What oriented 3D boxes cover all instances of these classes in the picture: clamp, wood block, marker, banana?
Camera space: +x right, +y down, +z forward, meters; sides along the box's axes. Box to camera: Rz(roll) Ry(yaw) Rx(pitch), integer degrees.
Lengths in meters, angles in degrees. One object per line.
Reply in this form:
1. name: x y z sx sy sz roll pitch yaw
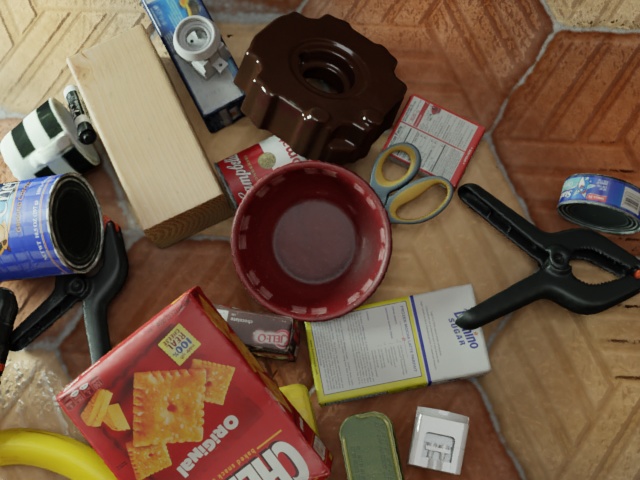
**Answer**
1. clamp: -0.241 0.061 1.115 0.120 0.039 0.171 25 82 13
2. clamp: 0.232 0.018 1.086 0.210 0.036 0.164 2 62 -8
3. wood block: -0.178 -0.107 1.125 0.091 0.090 0.206 -26 77 -2
4. marker: -0.255 -0.133 1.134 0.020 0.020 0.121 -29 37 -3
5. banana: -0.277 0.229 1.087 0.198 0.037 0.069 6 97 6

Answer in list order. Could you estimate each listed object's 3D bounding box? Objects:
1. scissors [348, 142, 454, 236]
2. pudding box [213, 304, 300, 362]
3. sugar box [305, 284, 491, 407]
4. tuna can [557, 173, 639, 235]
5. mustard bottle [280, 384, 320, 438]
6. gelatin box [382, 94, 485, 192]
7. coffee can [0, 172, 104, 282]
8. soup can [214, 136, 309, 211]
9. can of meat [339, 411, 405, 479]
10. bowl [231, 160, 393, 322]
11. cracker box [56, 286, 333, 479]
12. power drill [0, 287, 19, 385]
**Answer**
1. scissors: 0.039 -0.034 1.117 0.202 0.016 0.096 -21 86 8
2. pudding box: -0.079 0.094 1.074 0.113 0.090 0.039 10 76 6
3. sugar box: 0.077 0.107 1.084 0.176 0.048 0.093 -10 76 -2
4. tuna can: 0.286 -0.036 1.080 0.086 0.086 0.033 16 78 7
5. mustard bottle: -0.096 0.210 1.064 0.191 0.058 0.096 -14 85 1
6. gelatin box: 0.120 -0.104 1.135 0.089 0.030 0.073 27 82 8
7. coffee can: -0.307 -0.010 1.087 0.140 0.102 0.103 -7 77 19
8. soup can: -0.051 -0.072 1.120 0.102 0.068 0.068 -26 77 -3
9. can of meat: 0.051 0.218 1.040 0.057 0.084 0.102 -11 77 1
10. bowl: -0.007 0.001 1.082 0.162 0.055 0.162 0 90 4
11. cracker box: -0.115 0.176 0.996 0.164 0.072 0.213 -38 90 4
12. power drill: -0.414 0.119 1.097 0.188 0.057 0.184 14 78 13
